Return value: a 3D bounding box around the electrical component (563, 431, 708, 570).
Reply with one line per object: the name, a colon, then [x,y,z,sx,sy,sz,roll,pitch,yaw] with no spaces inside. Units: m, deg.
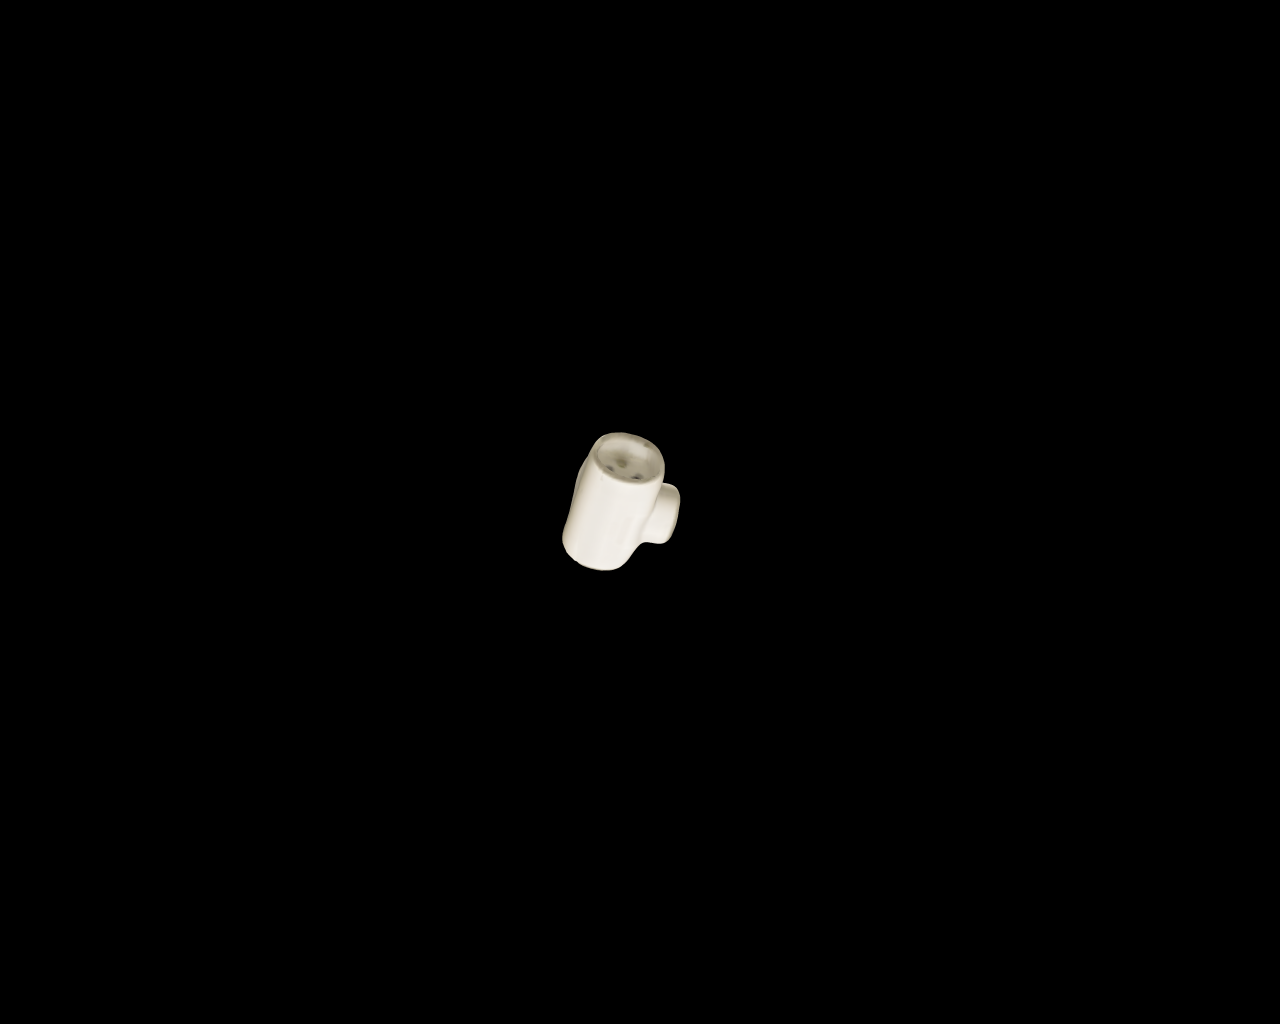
electrical component: [0.001,-0.003,0.650,0.079,0.043,0.077,11,-47,-11]
